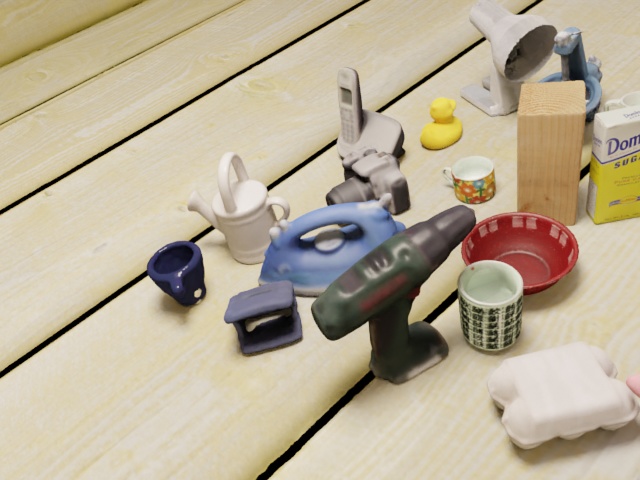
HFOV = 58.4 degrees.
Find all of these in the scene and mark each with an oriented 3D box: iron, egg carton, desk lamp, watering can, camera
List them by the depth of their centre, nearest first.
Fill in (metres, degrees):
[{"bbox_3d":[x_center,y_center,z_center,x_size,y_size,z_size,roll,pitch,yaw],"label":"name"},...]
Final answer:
[{"bbox_3d":[0.277,0.180,0.664,0.150,0.069,0.107,-15,40,2],"label":"egg carton"},{"bbox_3d":[0.008,0.003,0.899,0.258,0.142,0.118,-11,41,7],"label":"iron"},{"bbox_3d":[-0.141,-0.058,0.978,0.173,0.194,0.100,-16,40,0],"label":"watering can"},{"bbox_3d":[0.072,-0.101,1.027,0.137,0.101,0.142,-28,41,-13],"label":"camera"},{"bbox_3d":[0.362,-0.359,1.134,0.118,0.214,0.202,-25,41,-10],"label":"desk lamp"}]

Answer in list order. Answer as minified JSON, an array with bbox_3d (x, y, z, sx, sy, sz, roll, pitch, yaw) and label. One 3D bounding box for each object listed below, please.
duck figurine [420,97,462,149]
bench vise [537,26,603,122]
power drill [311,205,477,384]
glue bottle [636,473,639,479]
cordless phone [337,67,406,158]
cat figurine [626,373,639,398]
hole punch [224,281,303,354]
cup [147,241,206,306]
[{"bbox_3d":[0.238,-0.239,1.139,0.077,0.086,0.105,26,56,39],"label":"duck figurine"},{"bbox_3d":[0.442,-0.293,1.028,0.121,0.220,0.207,6,45,24],"label":"bench vise"},{"bbox_3d":[0.105,0.079,0.728,0.230,0.209,0.075,-28,41,-13],"label":"power drill"},{"bbox_3d":[0.339,0.214,0.523,0.077,0.173,0.037,26,56,39],"label":"glue bottle"},{"bbox_3d":[0.089,-0.236,1.110,0.147,0.185,0.094,27,56,39],"label":"cordless phone"},{"bbox_3d":[0.392,0.169,0.600,0.127,0.118,0.067,15,49,32],"label":"cat figurine"},{"bbox_3d":[-0.088,0.102,0.859,0.108,0.091,0.101,-16,40,1],"label":"hole punch"},{"bbox_3d":[-0.222,0.071,0.937,0.091,0.095,0.117,-20,40,-4],"label":"cup"}]
